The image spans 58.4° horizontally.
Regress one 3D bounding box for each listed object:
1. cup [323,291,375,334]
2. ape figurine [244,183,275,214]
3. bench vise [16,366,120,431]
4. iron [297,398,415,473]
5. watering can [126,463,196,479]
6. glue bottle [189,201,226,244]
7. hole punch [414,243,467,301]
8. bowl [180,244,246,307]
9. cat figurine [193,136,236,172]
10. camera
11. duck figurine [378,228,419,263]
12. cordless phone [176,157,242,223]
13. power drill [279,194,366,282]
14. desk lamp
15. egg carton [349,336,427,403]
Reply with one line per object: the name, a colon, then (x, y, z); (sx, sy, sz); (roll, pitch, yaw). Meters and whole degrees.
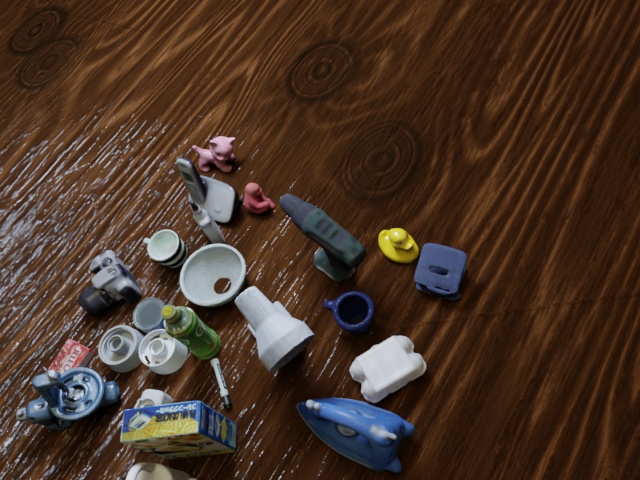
cup: (0.068, 0.170, 1.279); (0.117, 0.095, 0.092); (11, 64, 19)
ape figurine: (-0.167, -0.115, 1.496); (0.076, 0.092, 0.077); (-14, 59, 6)
bench vise: (-0.575, 0.354, 1.252); (0.207, 0.220, 0.121); (-36, 59, -8)
iron: (0.052, 0.365, 1.146); (0.257, 0.142, 0.119); (16, 66, 21)
watering can: (-0.320, 0.493, 1.130); (0.173, 0.194, 0.100); (-25, 58, -1)
glue bottle: (-0.289, -0.048, 1.439); (0.037, 0.173, 0.078); (-33, 59, -6)
hole punch: (0.273, 0.072, 1.289); (0.108, 0.091, 0.101); (15, 66, 21)
bowl: (-0.253, 0.097, 1.407); (0.167, 0.075, 0.167); (-6, 60, 10)
cat figurine: (-0.289, -0.246, 1.583); (0.127, 0.118, 0.067); (1, 61, 14)
camera: (-0.549, 0.114, 1.451); (0.137, 0.101, 0.142); (-38, 60, -9)
duck figurine: (0.183, 0.001, 1.353); (0.104, 0.086, 0.077); (32, 73, 27)
cordless phone: (-0.293, -0.134, 1.481); (0.147, 0.185, 0.094); (17, 66, 22)
power drill: (0.012, 0.005, 1.319); (0.229, 0.209, 0.076); (34, 73, 27)
desk lamp: (-0.100, 0.196, 1.234); (0.118, 0.214, 0.202); (-39, 60, -10)
egg carton: (0.143, 0.272, 1.219); (0.150, 0.069, 0.107); (-31, 59, -5)
